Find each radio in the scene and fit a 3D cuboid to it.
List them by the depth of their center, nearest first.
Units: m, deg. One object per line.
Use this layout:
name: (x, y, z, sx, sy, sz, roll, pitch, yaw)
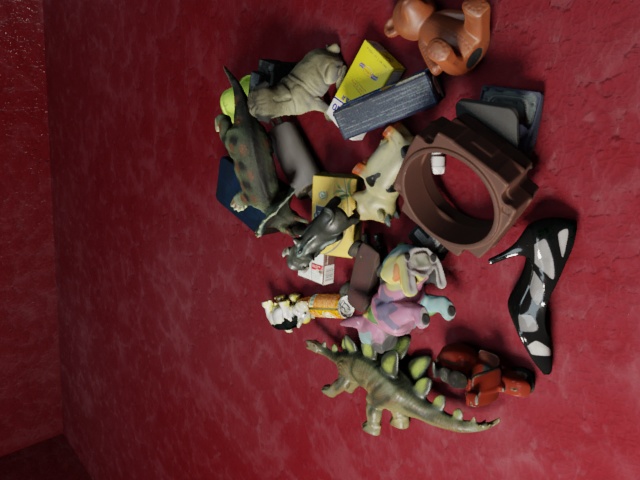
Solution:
radio: (-0.174, -0.115, 1.370, 0.230, 0.073, 0.131, 38, 125, 37)

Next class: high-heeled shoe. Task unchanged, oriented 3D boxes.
high-heeled shoe: (0.370, 0.088, 0.855, 0.145, 0.086, 0.248, -23, 101, 17)

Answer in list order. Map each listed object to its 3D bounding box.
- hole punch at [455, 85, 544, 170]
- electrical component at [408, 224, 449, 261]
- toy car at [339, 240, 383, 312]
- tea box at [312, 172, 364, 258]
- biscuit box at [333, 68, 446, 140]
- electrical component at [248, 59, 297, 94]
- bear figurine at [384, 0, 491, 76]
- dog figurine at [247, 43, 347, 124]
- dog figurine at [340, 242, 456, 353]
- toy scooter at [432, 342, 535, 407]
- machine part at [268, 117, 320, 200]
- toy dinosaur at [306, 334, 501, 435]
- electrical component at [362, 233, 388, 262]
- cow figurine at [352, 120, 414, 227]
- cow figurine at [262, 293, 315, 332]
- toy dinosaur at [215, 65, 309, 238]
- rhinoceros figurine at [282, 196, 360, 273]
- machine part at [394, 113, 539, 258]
hole punch: (0.288, -0.183, 0.860, 0.142, 0.092, 0.115, 22, 140, 40)
electrical component: (0.204, -0.023, 1.001, 0.119, 0.048, 0.074, 55, 133, 21)
toy car: (0.094, 0.077, 1.107, 0.089, 0.053, 0.202, 38, 144, 26)
tea box: (0.037, -0.055, 1.135, 0.098, 0.068, 0.169, 6, 106, 19)
biscuit box: (0.122, -0.249, 0.988, 0.203, 0.059, 0.062, -14, 111, 35)
electrical component: (-0.096, -0.336, 1.189, 0.058, 0.134, 0.114, 30, 122, 40)
bear figurine: (0.186, -0.363, 0.892, 0.120, 0.132, 0.196, -46, 66, 13)
dog figurine: (-0.049, -0.325, 1.100, 0.121, 0.190, 0.172, 30, 118, 39)
dog figurine: (0.127, 0.113, 1.008, 0.219, 0.108, 0.191, -21, 85, 49)
toy scooter: (0.264, 0.237, 0.931, 0.184, 0.135, 0.075, 13, 110, 46)
machine part: (-0.055, -0.180, 1.222, 0.079, 0.079, 0.243, -42, 69, 44)
toy dinosaur: (0.140, 0.296, 1.102, 0.472, 0.105, 0.198, 24, 113, 39)
electrical component: (0.112, 0.032, 1.130, 0.063, 0.021, 0.094, 0, 100, 48)
cow figurine: (0.129, -0.114, 1.029, 0.127, 0.085, 0.195, 43, 119, 8)
cow figurine: (-0.068, 0.184, 1.326, 0.167, 0.068, 0.098, -8, 98, 51)
toy dinosaur: (-0.137, -0.167, 1.141, 0.192, 0.131, 0.404, 21, 133, 60)
rhinoceros figurine: (-0.002, -0.003, 1.062, 0.073, 0.112, 0.190, 43, 133, -1)
machine part: (0.228, -0.084, 0.874, 0.201, 0.087, 0.201, 42, 149, 17)
